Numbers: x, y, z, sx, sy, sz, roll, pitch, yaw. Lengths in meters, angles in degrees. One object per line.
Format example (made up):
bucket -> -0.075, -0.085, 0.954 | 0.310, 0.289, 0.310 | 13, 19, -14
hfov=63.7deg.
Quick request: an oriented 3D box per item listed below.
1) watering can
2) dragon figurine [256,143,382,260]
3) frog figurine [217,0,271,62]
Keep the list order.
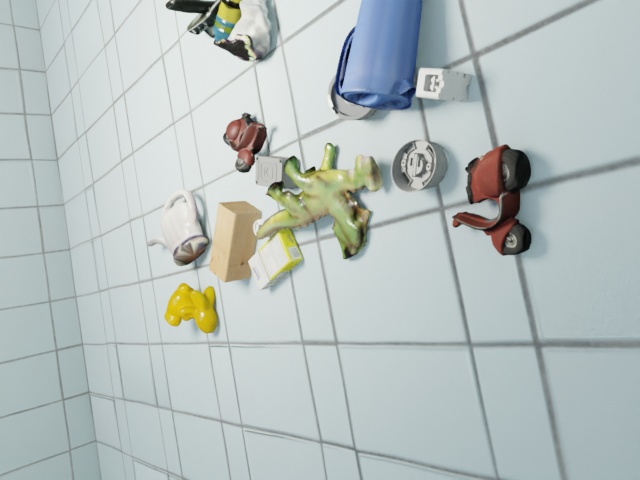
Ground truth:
watering can -> -0.471, -0.011, 1.690 | 0.341, 0.104, 0.228 | -48, 60, 39
dragon figurine -> 0.004, -0.058, 1.162 | 0.246, 0.123, 0.402 | 52, 131, 20
frog figurine -> -0.172, -0.543, 1.321 | 0.137, 0.121, 0.162 | -7, 53, 56
